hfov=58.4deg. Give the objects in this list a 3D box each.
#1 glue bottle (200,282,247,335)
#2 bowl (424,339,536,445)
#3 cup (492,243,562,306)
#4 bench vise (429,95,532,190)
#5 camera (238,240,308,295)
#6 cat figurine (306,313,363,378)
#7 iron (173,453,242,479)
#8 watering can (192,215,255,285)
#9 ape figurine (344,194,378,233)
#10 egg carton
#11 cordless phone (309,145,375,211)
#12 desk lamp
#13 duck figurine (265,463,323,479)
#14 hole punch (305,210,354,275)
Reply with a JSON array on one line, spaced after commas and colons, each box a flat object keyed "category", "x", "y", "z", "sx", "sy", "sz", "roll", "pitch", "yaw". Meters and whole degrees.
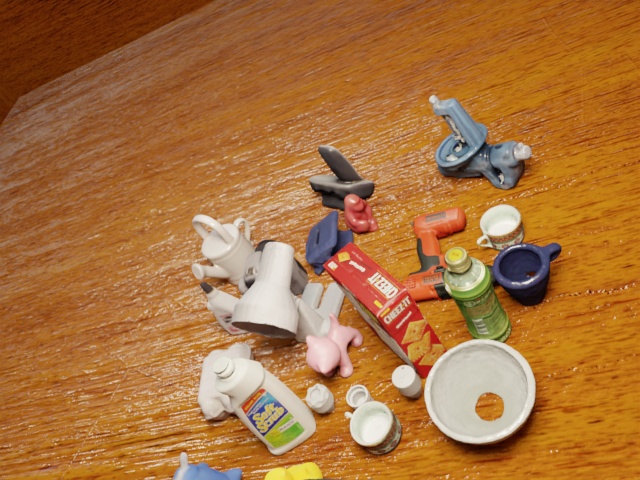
[{"category": "glue bottle", "x": -0.198, "y": 0.139, "z": 1.196, "sx": 0.078, "sy": 0.174, "sz": 0.037, "roll": -18, "pitch": 45, "yaw": 20}, {"category": "bowl", "x": 0.250, "y": 0.243, "z": 0.878, "sx": 0.167, "sy": 0.075, "sz": 0.167, "roll": -18, "pitch": 44, "yaw": 19}, {"category": "cup", "x": 0.356, "y": 0.059, "z": 0.962, "sx": 0.117, "sy": 0.095, "sz": 0.091, "roll": -32, "pitch": 42, "yaw": 4}, {"category": "bench vise", "x": 0.312, "y": -0.208, "z": 1.142, "sx": 0.206, "sy": 0.220, "sz": 0.121, "roll": -4, "pitch": 50, "yaw": 31}, {"category": "camera", "x": -0.107, "y": 0.057, "z": 1.266, "sx": 0.143, "sy": 0.101, "sz": 0.137, "roll": -16, "pitch": 45, "yaw": 21}, {"category": "cat figurine", "x": 0.017, "y": 0.195, "z": 1.044, "sx": 0.067, "sy": 0.118, "sz": 0.128, "roll": -4, "pitch": 50, "yaw": 31}, {"category": "iron", "x": -0.224, "y": 0.481, "z": 0.922, "sx": 0.118, "sy": 0.142, "sz": 0.258, "roll": -5, "pitch": 50, "yaw": 30}, {"category": "watering can", "x": -0.223, "y": 0.017, "z": 1.309, "sx": 0.100, "sy": 0.195, "sz": 0.173, "roll": -10, "pitch": 48, "yaw": 26}, {"category": "ape figurine", "x": 0.082, "y": -0.063, "z": 1.258, "sx": 0.075, "sy": 0.092, "sz": 0.078, "roll": 1, "pitch": 53, "yaw": 34}, {"category": "egg carton", "x": -0.183, "y": 0.280, "z": 1.135, "sx": 0.107, "sy": 0.070, "sz": 0.150, "roll": -19, "pitch": 44, "yaw": 18}, {"category": "cordless phone", "x": 0.028, "y": -0.159, "z": 1.311, "sx": 0.147, "sy": 0.186, "sz": 0.094, "roll": 11, "pitch": 59, "yaw": 40}, {"category": "desk lamp", "x": -0.061, "y": 0.117, "z": 1.095, "sx": 0.117, "sy": 0.214, "sz": 0.203, "roll": -3, "pitch": 51, "yaw": 31}, {"category": "duck figurine", "x": -0.052, "y": 0.397, "z": 0.927, "sx": 0.104, "sy": 0.086, "sz": 0.077, "roll": -38, "pitch": 41, "yaw": -2}, {"category": "hole punch", "x": 0.011, "y": 0.004, "z": 1.244, "sx": 0.101, "sy": 0.091, "sz": 0.108, "roll": -16, "pitch": 45, "yaw": 21}]
